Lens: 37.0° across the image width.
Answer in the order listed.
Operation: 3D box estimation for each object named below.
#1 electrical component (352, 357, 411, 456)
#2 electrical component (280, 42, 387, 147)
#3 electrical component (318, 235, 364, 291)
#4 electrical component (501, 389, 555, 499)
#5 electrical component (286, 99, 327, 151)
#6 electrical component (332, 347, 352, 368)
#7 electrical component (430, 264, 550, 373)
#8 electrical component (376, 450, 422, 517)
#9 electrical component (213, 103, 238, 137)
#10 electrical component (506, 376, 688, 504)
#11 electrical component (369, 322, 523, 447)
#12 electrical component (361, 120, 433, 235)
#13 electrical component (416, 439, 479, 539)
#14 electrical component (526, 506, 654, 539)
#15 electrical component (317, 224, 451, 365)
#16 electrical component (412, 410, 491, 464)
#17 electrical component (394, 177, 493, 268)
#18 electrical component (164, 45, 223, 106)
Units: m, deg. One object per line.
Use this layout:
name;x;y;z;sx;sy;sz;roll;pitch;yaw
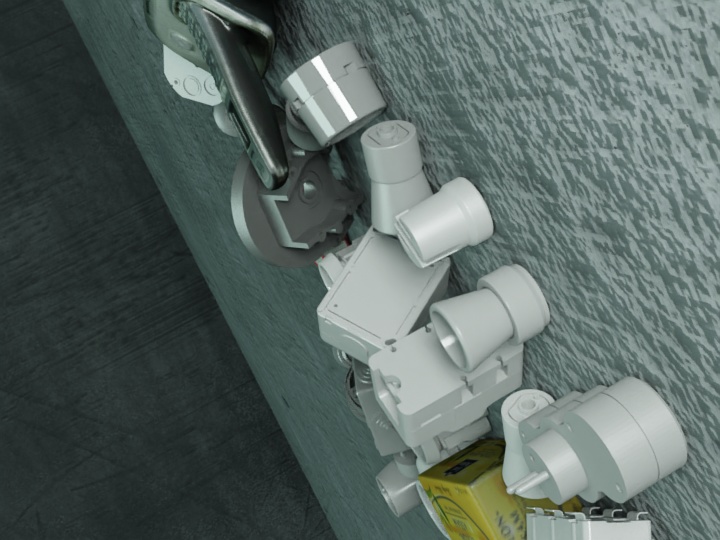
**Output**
electrical component;0.026;0.103;0.945;0.099;0.048;0.099;-98;-10;-53
electrical component;-0.016;-0.111;0.690;0.047;0.055;0.055;58;168;0
electrical component;0.000;0.000;0.873;0.048;0.055;0.066;66;168;-19
electrical component;0.111;0.109;0.688;0.044;0.044;0.065;48;157;49
electrical component;-0.034;-0.118;0.785;0.040;0.040;0.078;58;168;16
electrical component;-0.003;0.081;1.104;0.043;0.043;0.062;63;167;-5
electrical component;0.074;0.027;0.615;0.045;0.055;0.045;58;168;20
electrical component;0.054;0.182;1.007;0.043;0.077;0.079;47;161;52
electrical component;-0.123;-0.158;1.071;0.048;0.048;0.062;65;175;-14
electrical component;0.112;0.101;0.577;0.052;0.074;0.138;61;168;6
electrical component;0.057;0.068;0.700;0.050;0.089;0.055;54;166;32
electrical component;0.023;-0.060;0.675;0.044;0.044;0.065;47;156;52
electrical component;0.088;0.192;0.929;0.054;0.059;0.095;45;159;55
electrical component;0.137;0.178;0.655;0.121;0.079;0.063;126;145;-77
electrical component;0.020;0.017;0.750;0.062;0.096;0.061;28;158;13
electrical component;0.065;0.121;0.868;0.058;0.057;0.078;61;168;5
electrical component;0.048;-0.027;0.627;0.040;0.046;0.040;58;168;20
electrical component;-0.126;-0.183;0.920;0.080;0.051;0.080;14;124;22
